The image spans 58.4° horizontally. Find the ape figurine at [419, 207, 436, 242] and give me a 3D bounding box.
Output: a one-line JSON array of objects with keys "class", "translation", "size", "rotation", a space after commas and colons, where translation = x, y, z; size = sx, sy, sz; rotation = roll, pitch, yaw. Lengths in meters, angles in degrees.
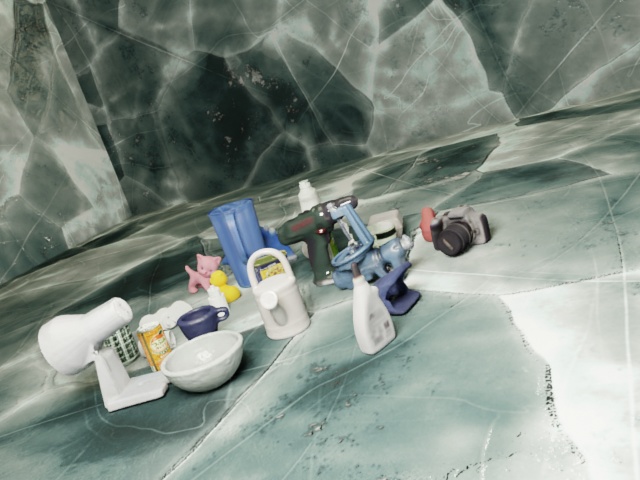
[{"class": "ape figurine", "translation": [0.302, -0.047, 1.559], "size": [0.077, 0.092, 0.076], "rotation": [-1, 23, 47]}]

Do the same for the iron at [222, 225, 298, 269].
[{"class": "iron", "translation": [-0.198, 0.011, 1.817], "size": [0.257, 0.141, 0.119], "rotation": [-9, 17, 29]}]

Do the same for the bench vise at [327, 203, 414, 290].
[{"class": "bench vise", "translation": [0.109, 0.000, 1.361], "size": [0.207, 0.220, 0.121], "rotation": [-17, 15, 3]}]

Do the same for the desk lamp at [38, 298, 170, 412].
[{"class": "desk lamp", "translation": [-0.432, 0.230, 1.163], "size": [0.203, 0.214, 0.118], "rotation": [-16, 15, 4]}]

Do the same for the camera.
[{"class": "camera", "translation": [0.330, -0.022, 1.423], "size": [0.142, 0.101, 0.137], "rotation": [-4, 20, 40]}]

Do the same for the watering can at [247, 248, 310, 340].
[{"class": "watering can", "translation": [-0.094, 0.112, 1.243], "size": [0.101, 0.194, 0.172], "rotation": [-22, 16, -15]}]

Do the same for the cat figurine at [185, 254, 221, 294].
[{"class": "cat figurine", "translation": [-0.355, 0.094, 1.745], "size": [0.127, 0.118, 0.067], "rotation": [-10, 17, 26]}]

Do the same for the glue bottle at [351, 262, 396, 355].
[{"class": "glue bottle", "translation": [0.086, 0.119, 1.054], "size": [0.078, 0.173, 0.037], "rotation": [-29, 19, -36]}]

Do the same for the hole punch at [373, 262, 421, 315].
[{"class": "hole punch", "translation": [0.144, 0.102, 1.208], "size": [0.100, 0.091, 0.109], "rotation": [-7, 19, 35]}]

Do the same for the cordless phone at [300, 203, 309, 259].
[{"class": "cordless phone", "translation": [-0.026, -0.040, 1.723], "size": [0.094, 0.185, 0.147], "rotation": [-21, 15, -11]}]

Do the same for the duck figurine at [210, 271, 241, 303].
[{"class": "duck figurine", "translation": [-0.271, 0.127, 1.595], "size": [0.078, 0.086, 0.104], "rotation": [-29, 19, -35]}]

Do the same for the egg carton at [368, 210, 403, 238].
[{"class": "egg carton", "translation": [0.194, -0.038, 1.690], "size": [0.107, 0.069, 0.150], "rotation": [-14, 15, 12]}]

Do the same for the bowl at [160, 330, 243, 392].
[{"class": "bowl", "translation": [-0.222, 0.249, 1.128], "size": [0.167, 0.075, 0.167], "rotation": [-16, 15, 5]}]

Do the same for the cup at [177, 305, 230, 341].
[{"class": "cup", "translation": [-0.250, 0.202, 1.288], "size": [0.117, 0.095, 0.091], "rotation": [-17, 15, 0]}]

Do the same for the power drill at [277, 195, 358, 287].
[{"class": "power drill", "translation": [0.014, 0.005, 1.472], "size": [0.229, 0.208, 0.076], "rotation": [-13, 16, 16]}]
